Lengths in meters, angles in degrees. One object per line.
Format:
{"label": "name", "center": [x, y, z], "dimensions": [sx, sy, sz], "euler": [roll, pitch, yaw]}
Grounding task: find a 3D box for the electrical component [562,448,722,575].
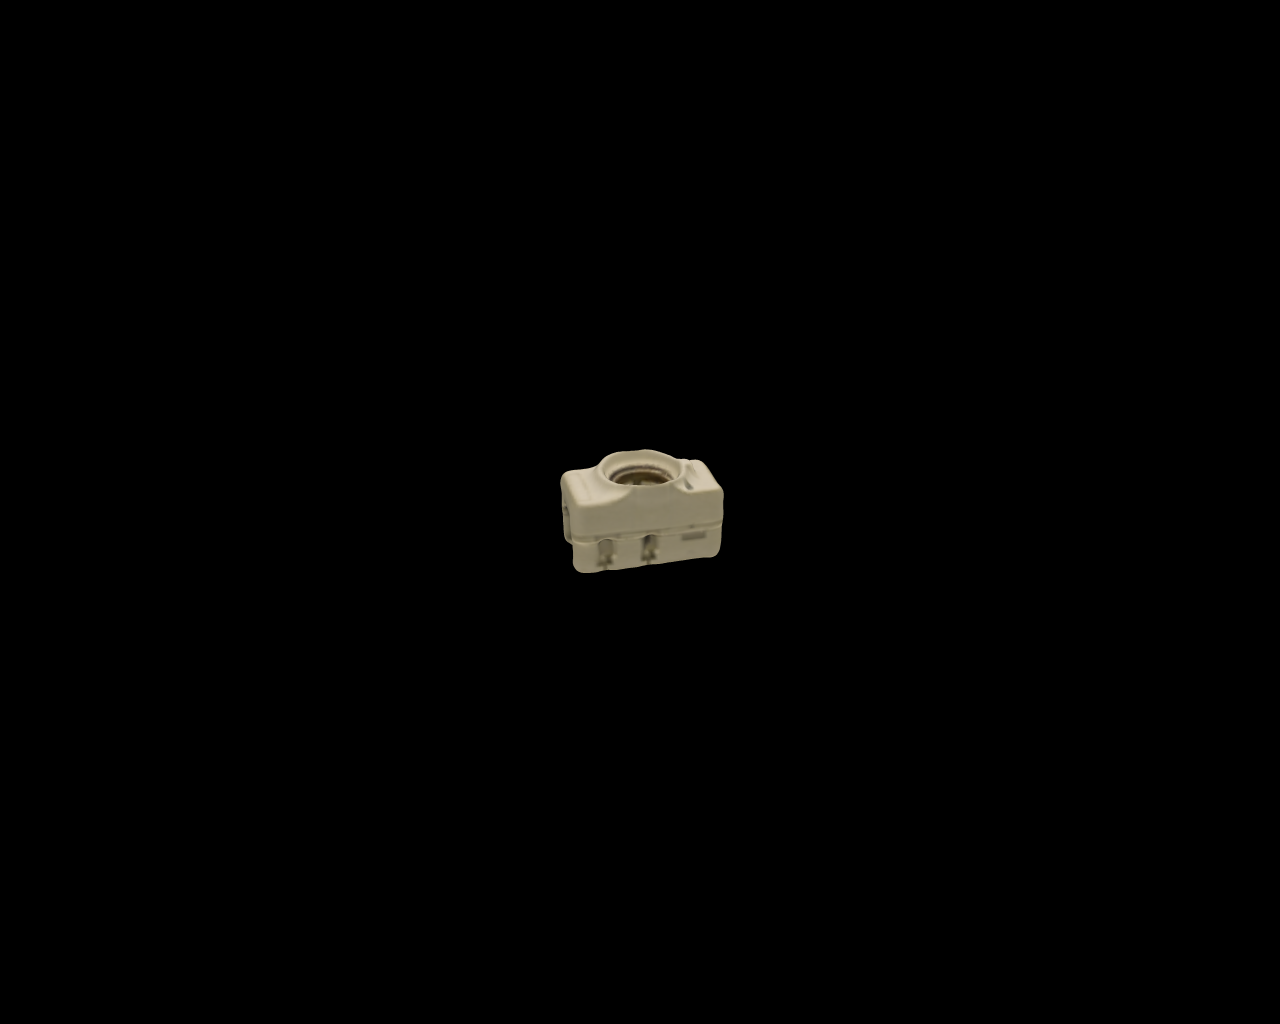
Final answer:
{"label": "electrical component", "center": [0.001, -0.003, 0.650], "dimensions": [0.089, 0.055, 0.050], "euler": [-6, 28, -12]}
